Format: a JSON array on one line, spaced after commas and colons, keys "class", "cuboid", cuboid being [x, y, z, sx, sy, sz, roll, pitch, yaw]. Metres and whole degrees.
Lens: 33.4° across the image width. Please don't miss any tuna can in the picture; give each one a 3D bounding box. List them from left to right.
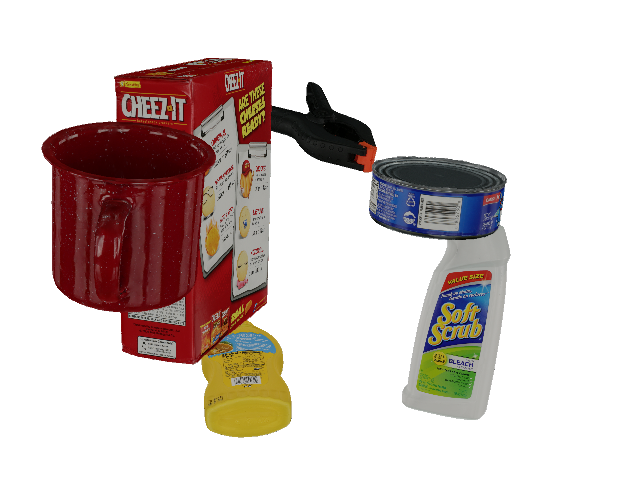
[{"class": "tuna can", "cuboid": [0.074, -0.028, 0.681, 0.086, 0.034, 0.086, 4, 17, -1]}]

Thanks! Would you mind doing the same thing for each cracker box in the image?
[{"class": "cracker box", "cuboid": [-0.097, -0.031, 0.844, 0.072, 0.214, 0.164, 5, 15, 17]}]

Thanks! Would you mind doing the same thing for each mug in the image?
[{"class": "mug", "cuboid": [-0.107, -0.008, 0.582, 0.093, 0.081, 0.117, 4, 24, -6]}]

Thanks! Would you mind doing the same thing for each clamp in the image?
[{"class": "clamp", "cuboid": [-0.013, -0.118, 1.112, 0.120, 0.039, 0.172, -18, 37, -27]}]

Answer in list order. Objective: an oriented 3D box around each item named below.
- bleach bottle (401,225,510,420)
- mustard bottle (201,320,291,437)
[{"class": "bleach bottle", "cuboid": [0.158, 0.074, 1.221, 0.103, 0.251, 0.068, 9, 14, 16]}, {"class": "mustard bottle", "cuboid": [-0.090, 0.148, 1.244, 0.096, 0.058, 0.191, -5, 30, -6]}]
